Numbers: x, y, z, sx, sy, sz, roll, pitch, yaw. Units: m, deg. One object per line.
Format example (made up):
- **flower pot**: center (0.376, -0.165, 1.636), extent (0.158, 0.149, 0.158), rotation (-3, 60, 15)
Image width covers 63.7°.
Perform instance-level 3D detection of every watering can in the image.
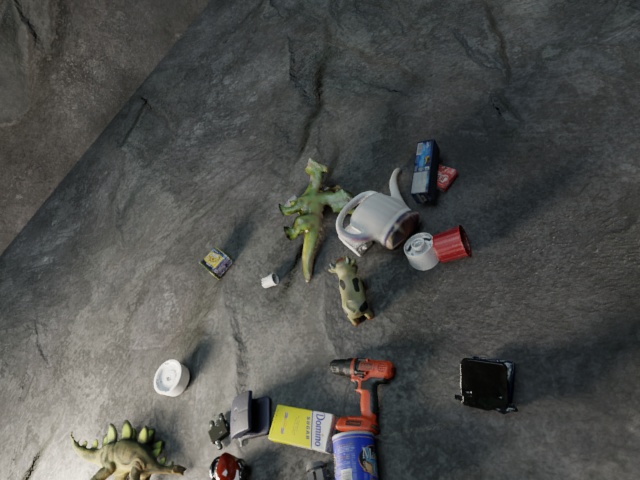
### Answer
- **watering can**: center (0.207, -0.095, 1.574), extent (0.227, 0.101, 0.353), rotation (31, 58, 30)

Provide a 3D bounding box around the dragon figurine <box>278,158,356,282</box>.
- **dragon figurine**: center (0.005, -0.086, 1.699), extent (0.241, 0.121, 0.417), rotation (-24, 65, 15)
